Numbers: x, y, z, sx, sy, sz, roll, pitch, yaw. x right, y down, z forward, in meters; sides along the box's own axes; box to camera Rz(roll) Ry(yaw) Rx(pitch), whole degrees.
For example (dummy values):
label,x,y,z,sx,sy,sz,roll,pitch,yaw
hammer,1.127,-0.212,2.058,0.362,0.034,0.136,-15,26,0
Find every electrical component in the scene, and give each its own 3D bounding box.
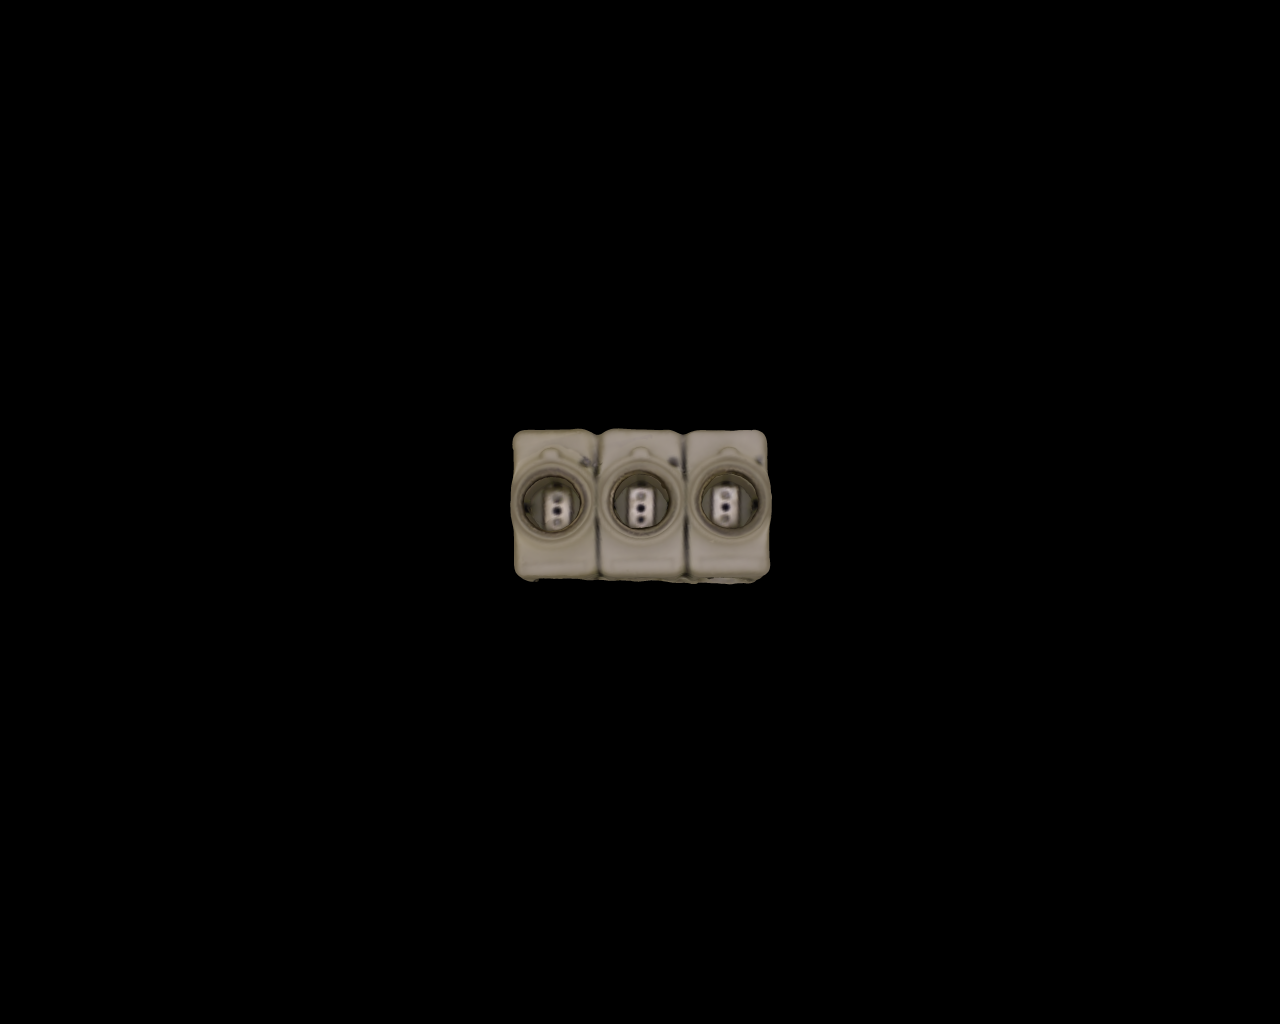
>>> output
label,x,y,z,sx,sy,sz,roll,pitch,yaw
electrical component,0.001,-0.003,0.650,0.150,0.089,0.061,0,-9,0
